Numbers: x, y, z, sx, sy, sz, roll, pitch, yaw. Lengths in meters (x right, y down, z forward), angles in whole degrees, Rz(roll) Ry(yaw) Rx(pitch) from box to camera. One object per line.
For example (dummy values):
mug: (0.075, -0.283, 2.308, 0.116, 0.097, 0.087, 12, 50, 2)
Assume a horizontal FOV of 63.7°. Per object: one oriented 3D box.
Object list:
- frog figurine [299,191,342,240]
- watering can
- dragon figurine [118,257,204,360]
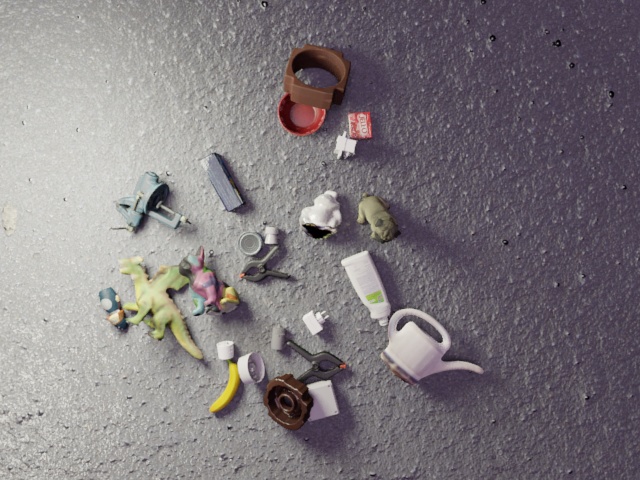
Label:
frog figurine: (0.005, -0.087, 1.720, 0.137, 0.120, 0.163, 3, 56, 10)
watering can: (0.351, 0.386, 1.696, 0.348, 0.104, 0.224, 42, 92, 1)
dragon figurine: (-0.508, 0.198, 1.726, 0.409, 0.122, 0.244, 33, 83, -8)
